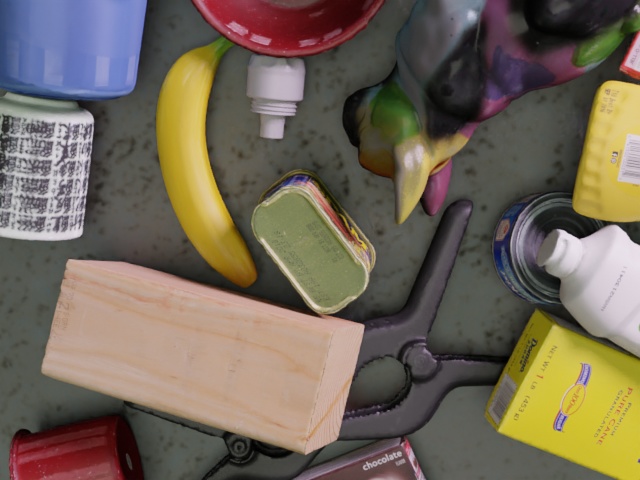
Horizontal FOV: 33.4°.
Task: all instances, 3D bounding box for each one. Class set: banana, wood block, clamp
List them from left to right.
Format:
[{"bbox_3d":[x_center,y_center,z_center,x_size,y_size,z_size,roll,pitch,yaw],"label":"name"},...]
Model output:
[{"bbox_3d":[-0.089,-0.059,0.811,0.070,0.037,0.198,0,102,17],"label":"banana"},{"bbox_3d":[-0.084,0.081,0.781,0.206,0.090,0.090,14,91,16],"label":"wood block"},{"bbox_3d":[-0.067,0.172,0.852,0.171,0.039,0.120,-4,101,5],"label":"clamp"},{"bbox_3d":[0.073,0.078,0.817,0.210,0.036,0.164,-27,95,-2],"label":"clamp"}]

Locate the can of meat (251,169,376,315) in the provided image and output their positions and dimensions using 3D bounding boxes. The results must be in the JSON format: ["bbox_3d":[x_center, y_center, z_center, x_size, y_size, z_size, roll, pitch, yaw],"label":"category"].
[{"bbox_3d":[-0.005,0.001,0.795,0.057,0.084,0.102,-37,95,9],"label":"can of meat"}]

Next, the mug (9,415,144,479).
[{"bbox_3d":[-0.185,0.195,0.833,0.081,0.093,0.117,-14,62,1],"label":"mug"}]

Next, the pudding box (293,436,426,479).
[{"bbox_3d":[0.034,0.216,0.852,0.113,0.039,0.090,-24,97,8],"label":"pudding box"}]

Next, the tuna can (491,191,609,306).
[{"bbox_3d":[0.174,0.006,0.794,0.086,0.034,0.086,0,88,-13],"label":"tuna can"}]

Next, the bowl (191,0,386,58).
[{"bbox_3d":[-0.021,-0.214,0.773,0.162,0.055,0.162,1,100,4],"label":"bowl"}]

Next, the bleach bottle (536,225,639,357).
[{"bbox_3d":[0.273,0.049,0.766,0.250,0.068,0.102,25,91,-11],"label":"bleach bottle"}]

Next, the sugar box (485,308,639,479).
[{"bbox_3d":[0.221,0.128,0.801,0.176,0.048,0.093,23,101,-12],"label":"sugar box"}]

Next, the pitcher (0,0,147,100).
[{"bbox_3d":[-0.166,-0.223,0.742,0.145,0.149,0.243,5,104,-9],"label":"pitcher"}]

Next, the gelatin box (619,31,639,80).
[{"bbox_3d":[0.243,-0.157,0.745,0.030,0.073,0.089,25,112,9],"label":"gelatin box"}]

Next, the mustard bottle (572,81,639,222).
[{"bbox_3d":[0.277,-0.047,0.733,0.192,0.058,0.096,12,104,13],"label":"mustard bottle"}]
